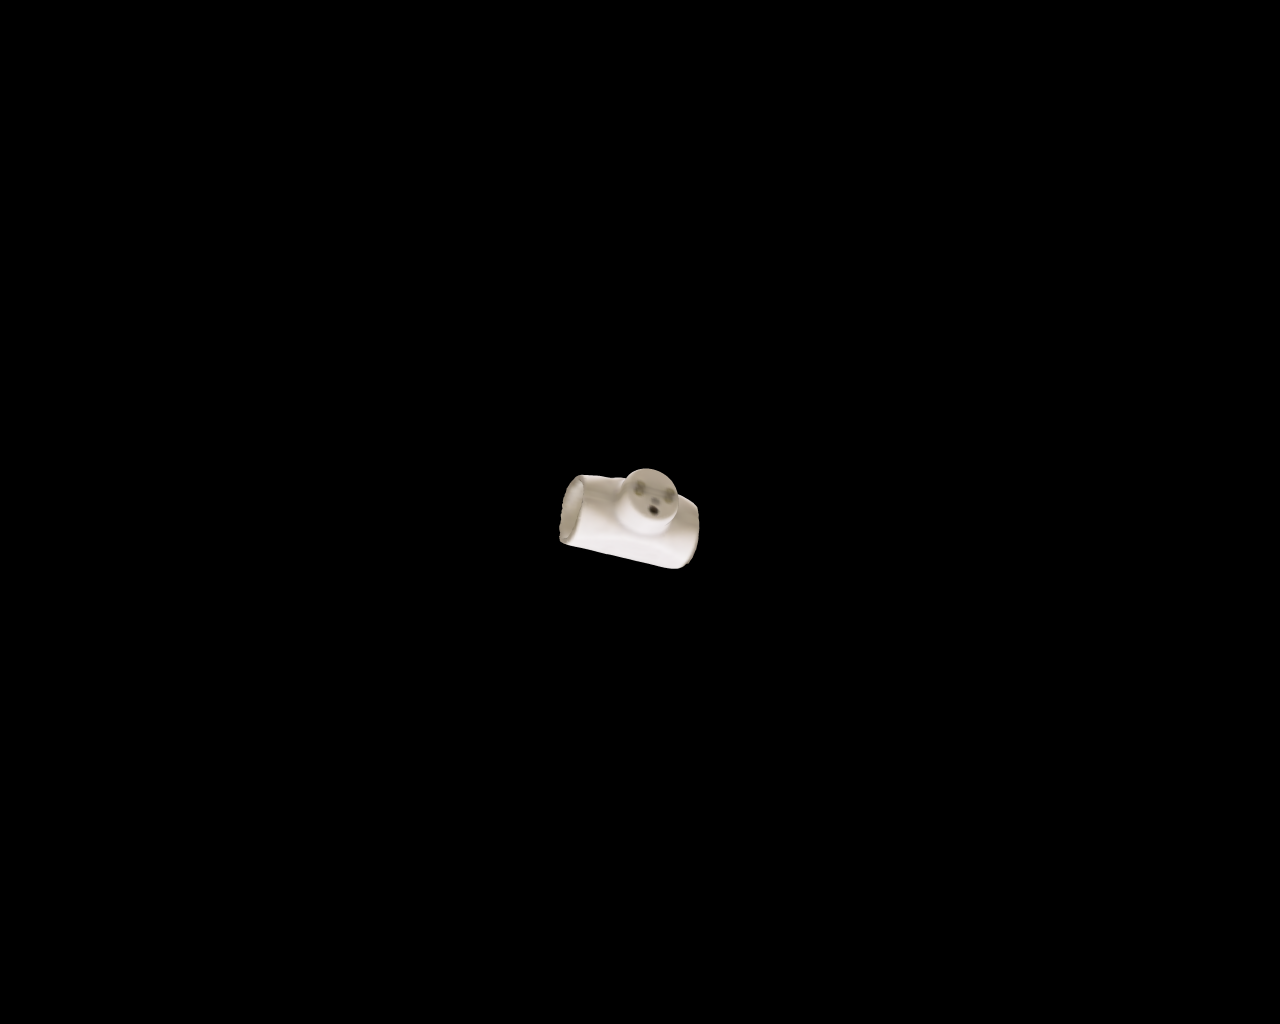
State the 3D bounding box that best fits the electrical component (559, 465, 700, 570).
[{"bbox_3d":[0.001,-0.003,0.650,0.077,0.044,0.079,14,-36,-20],"label":"electrical component"}]
